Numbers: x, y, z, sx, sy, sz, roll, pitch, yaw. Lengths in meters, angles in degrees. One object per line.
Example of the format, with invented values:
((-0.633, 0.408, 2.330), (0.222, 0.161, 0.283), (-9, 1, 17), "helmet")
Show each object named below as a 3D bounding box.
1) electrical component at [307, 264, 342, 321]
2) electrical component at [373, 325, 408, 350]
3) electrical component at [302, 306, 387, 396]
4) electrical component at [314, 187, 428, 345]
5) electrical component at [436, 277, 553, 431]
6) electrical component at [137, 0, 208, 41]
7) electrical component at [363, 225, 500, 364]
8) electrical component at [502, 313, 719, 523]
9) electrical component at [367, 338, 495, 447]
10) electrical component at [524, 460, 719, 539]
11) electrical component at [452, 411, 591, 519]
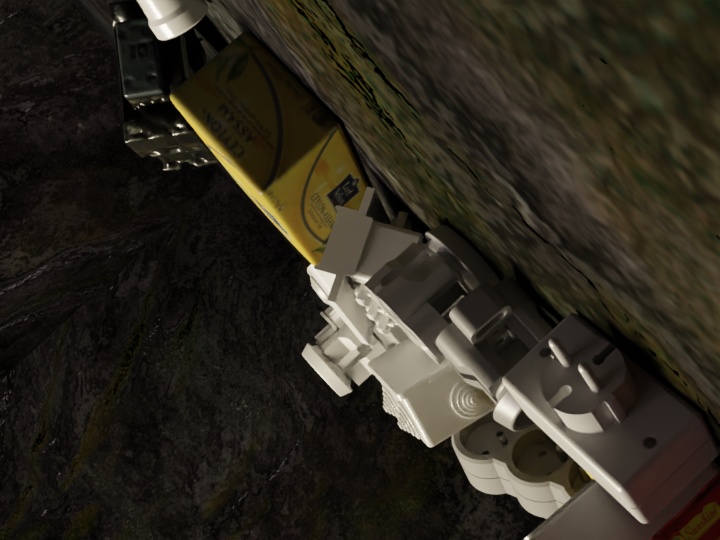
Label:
((0.000, 0.000, 0.844), (0.051, 0.080, 0.080), (53, 177, 3), "electrical component")
((0.050, 0.053, 0.965), (0.089, 0.062, 0.150), (44, 175, 45), "electrical component")
((-0.014, 0.073, 0.949), (0.078, 0.057, 0.058), (48, 176, -17), "electrical component")
((0.018, 0.004, 0.734), (0.063, 0.078, 0.121), (16, 167, 15), "electrical component")
((0.080, 0.046, 0.560), (0.057, 0.058, 0.078), (49, 178, 26), "electrical component")
((-0.128, -0.181, 0.705), (0.046, 0.040, 0.040), (57, 172, -31), "electrical component")
((0.044, 0.012, 0.614), (0.058, 0.057, 0.078), (49, 176, -25), "electrical component")
((0.102, 0.054, 0.466), (0.083, 0.047, 0.075), (44, 175, 45), "electrical component")
((0.062, 0.074, 0.758), (0.048, 0.100, 0.100), (61, 173, -14), "electrical component")
((0.127, 0.131, 0.529), (0.056, 0.109, 0.108), (49, 177, 17), "electrical component")
((0.131, 0.145, 0.731), (0.138, 0.052, 0.073), (16, 145, 39), "electrical component")
